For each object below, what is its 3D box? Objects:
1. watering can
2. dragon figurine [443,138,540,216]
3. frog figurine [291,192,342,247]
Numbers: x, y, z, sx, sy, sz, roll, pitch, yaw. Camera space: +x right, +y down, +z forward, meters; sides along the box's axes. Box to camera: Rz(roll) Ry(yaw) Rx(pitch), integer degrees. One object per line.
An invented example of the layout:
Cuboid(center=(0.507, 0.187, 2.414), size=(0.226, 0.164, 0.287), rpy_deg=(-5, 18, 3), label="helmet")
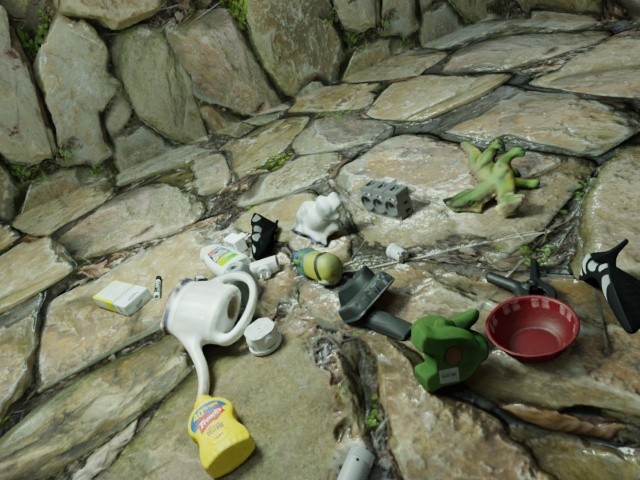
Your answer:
Cuboid(center=(-0.283, 0.207, 1.229), size=(0.224, 0.356, 0.101), rpy_deg=(5, -42, 20), label="watering can")
Cuboid(center=(0.454, -0.171, 1.472), size=(0.244, 0.120, 0.416), rpy_deg=(-34, 29, -8), label="dragon figurine")
Cuboid(center=(0.005, -0.076, 1.514), size=(0.138, 0.157, 0.123), rpy_deg=(33, 17, 18), label="frog figurine")
